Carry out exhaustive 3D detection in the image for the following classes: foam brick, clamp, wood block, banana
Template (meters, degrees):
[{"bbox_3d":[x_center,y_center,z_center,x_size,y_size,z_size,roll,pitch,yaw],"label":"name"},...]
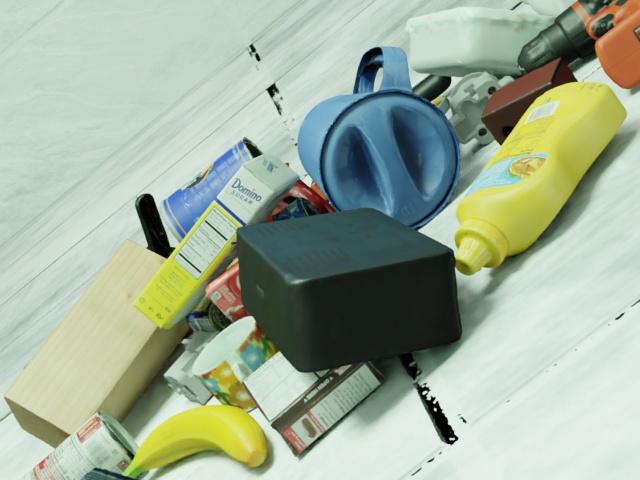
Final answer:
[{"bbox_3d":[0.193,-0.117,0.955,0.078,0.053,0.051,-26,21,39],"label":"foam brick"},{"bbox_3d":[0.064,-0.128,1.289,0.165,0.036,0.209,-15,32,53],"label":"clamp"},{"bbox_3d":[-0.217,0.114,1.092,0.206,0.090,0.091,-56,-15,-27],"label":"wood block"},{"bbox_3d":[-0.097,0.169,0.888,0.198,0.037,0.069,-24,41,46],"label":"banana"},{"bbox_3d":[-0.179,0.031,1.306,0.039,0.120,0.171,-33,-30,-28],"label":"clamp"}]

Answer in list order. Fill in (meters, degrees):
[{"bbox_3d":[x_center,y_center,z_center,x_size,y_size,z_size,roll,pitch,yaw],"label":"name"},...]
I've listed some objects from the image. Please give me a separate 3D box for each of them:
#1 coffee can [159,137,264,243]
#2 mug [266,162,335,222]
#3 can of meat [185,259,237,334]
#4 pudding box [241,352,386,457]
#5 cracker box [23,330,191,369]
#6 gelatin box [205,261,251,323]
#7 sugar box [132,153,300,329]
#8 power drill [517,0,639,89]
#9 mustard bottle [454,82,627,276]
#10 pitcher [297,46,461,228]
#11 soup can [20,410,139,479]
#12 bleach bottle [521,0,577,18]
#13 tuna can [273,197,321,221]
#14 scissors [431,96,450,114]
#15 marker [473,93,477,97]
[{"bbox_3d":[-0.120,-0.050,1.369,0.140,0.102,0.103,-37,17,9],"label":"coffee can"},{"bbox_3d":[-0.027,-0.024,1.111,0.093,0.081,0.117,-56,12,-28],"label":"mug"},{"bbox_3d":[-0.083,0.061,1.088,0.102,0.057,0.084,-47,17,-22],"label":"can of meat"},{"bbox_3d":[-0.008,0.111,0.833,0.090,0.039,0.113,-41,15,-5],"label":"pudding box"},{"bbox_3d":[-0.245,0.119,1.262,0.164,0.072,0.214,-47,17,-25],"label":"cracker box"},{"bbox_3d":[-0.048,0.054,0.972,0.073,0.089,0.030,-36,17,12],"label":"gelatin box"},{"bbox_3d":[-0.096,0.000,1.000,0.176,0.048,0.093,-52,-4,17],"label":"sugar box"},{"bbox_3d":[0.272,-0.195,0.976,0.184,0.057,0.187,-36,17,14],"label":"power drill"},{"bbox_3d":[0.159,-0.043,0.831,0.191,0.058,0.096,-50,19,-29],"label":"mustard bottle"},{"bbox_3d":[0.047,-0.100,1.082,0.149,0.145,0.243,-43,14,0],"label":"pitcher"},{"bbox_3d":[-0.216,0.212,0.968,0.102,0.068,0.068,-41,17,-6],"label":"soup can"},{"bbox_3d":[0.268,-0.283,1.184,0.102,0.068,0.251,-21,15,-2],"label":"bleach bottle"},{"bbox_3d":[-0.007,0.001,1.026,0.034,0.086,0.086,-36,17,9],"label":"tuna can"},{"bbox_3d":[0.105,-0.113,1.162,0.096,0.016,0.201,-39,9,22],"label":"scissors"},{"bbox_3d":[0.157,-0.132,1.129,0.121,0.020,0.020,-49,19,-28],"label":"marker"}]
